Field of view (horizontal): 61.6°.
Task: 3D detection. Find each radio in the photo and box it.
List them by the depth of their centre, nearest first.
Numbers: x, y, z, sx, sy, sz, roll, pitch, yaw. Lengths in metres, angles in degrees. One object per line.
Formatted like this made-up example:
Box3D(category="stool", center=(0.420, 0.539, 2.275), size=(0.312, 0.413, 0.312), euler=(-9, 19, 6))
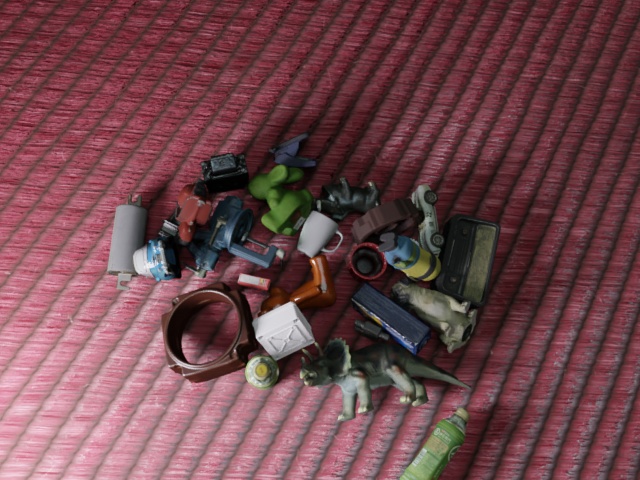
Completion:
Box3D(category="radio", center=(0.372, 0.052, 1.381), size=(0.131, 0.073, 0.229), euler=(17, 72, 0))

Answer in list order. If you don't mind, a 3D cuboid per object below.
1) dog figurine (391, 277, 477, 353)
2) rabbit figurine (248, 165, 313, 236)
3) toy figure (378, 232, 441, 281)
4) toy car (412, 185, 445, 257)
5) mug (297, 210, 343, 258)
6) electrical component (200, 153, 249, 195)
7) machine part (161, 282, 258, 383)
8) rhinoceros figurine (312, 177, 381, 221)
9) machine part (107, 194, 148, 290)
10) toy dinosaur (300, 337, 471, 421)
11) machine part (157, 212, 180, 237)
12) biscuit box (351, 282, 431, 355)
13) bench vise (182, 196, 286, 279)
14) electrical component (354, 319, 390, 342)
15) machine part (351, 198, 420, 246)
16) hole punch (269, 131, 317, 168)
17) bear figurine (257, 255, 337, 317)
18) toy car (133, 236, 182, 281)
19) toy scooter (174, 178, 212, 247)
Box3D(category="dog figurine", center=(0.278, 0.178, 1.338), size=(0.191, 0.172, 0.121), euler=(26, 62, 39))
Box3D(category="rabbit figurine", center=(-0.110, -0.114, 1.337), size=(0.170, 0.121, 0.159), euler=(40, 108, 23))
Box3D(category="toy figure", center=(0.220, 0.044, 1.307), size=(0.180, 0.089, 0.082), euler=(36, 76, -37))
Box3D(category="toy car", center=(0.279, -0.045, 1.401), size=(0.056, 0.073, 0.201), euler=(-2, 74, -9))
Box3D(category="mug", center=(-0.003, -0.004, 1.367), size=(0.109, 0.081, 0.107), euler=(32, 84, -1))
Box3D(category="electrical component", center=(-0.240, -0.169, 1.360), size=(0.115, 0.134, 0.058), euler=(-15, 76, -7))
Box3D(category="machine part", center=(-0.256, 0.211, 1.238), size=(0.201, 0.087, 0.201), euler=(-19, 62, 4))
Box3D(category="rhinoceros figurine", center=(0.065, -0.104, 1.405), size=(0.190, 0.073, 0.112), euler=(1, 84, -7))
Box3D(category="machine part", center=(-0.472, 0.002, 1.318), size=(0.079, 0.079, 0.243), euler=(4, 74, -4))
Box3D(category="toy dinosaur", center=(0.139, 0.306, 1.269), size=(0.405, 0.131, 0.192), euler=(-6, 66, -16))
Box3D(category="machine part", center=(-0.350, -0.058, 1.368), size=(0.084, 0.039, 0.139), euler=(28, 75, 9))
Box3D(category="biscuit box", center=(0.171, 0.189, 1.298), size=(0.203, 0.059, 0.063), euler=(36, 69, 27))
Box3D(category="bench vise", center=(-0.204, 0.012, 1.316), size=(0.241, 0.128, 0.223), euler=(22, 69, 11))
Box3D(category="electrical component", center=(0.126, 0.224, 1.307), size=(0.094, 0.063, 0.021), euler=(24, 64, 17))
Box3D(category="machine part", center=(0.161, -0.043, 1.344), size=(0.179, 0.179, 0.056), euler=(-21, 75, -11))
Box3D(category="hole punch", center=(-0.066, -0.223, 1.399), size=(0.116, 0.142, 0.092), euler=(-20, 105, 5))
Box3D(category="bear figurine", center=(-0.063, 0.129, 1.302), size=(0.196, 0.120, 0.132), euler=(-14, 69, -2))
Box3D(category="toy car", center=(-0.386, 0.049, 1.266), size=(0.103, 0.162, 0.109), euler=(-12, 91, -9))
Box3D(category="toy scooter", center=(-0.295, -0.082, 1.266), size=(0.075, 0.135, 0.184), euler=(19, 44, -22))
